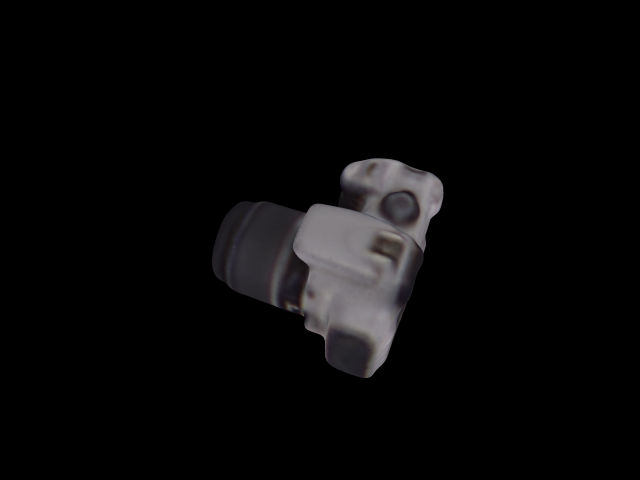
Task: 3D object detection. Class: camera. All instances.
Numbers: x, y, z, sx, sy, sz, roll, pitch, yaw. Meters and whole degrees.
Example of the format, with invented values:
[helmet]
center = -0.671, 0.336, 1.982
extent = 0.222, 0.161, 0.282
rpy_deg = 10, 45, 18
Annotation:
[camera]
center = 0.004, 0.001, 0.400
extent = 0.136, 0.101, 0.143
rpy_deg = 18, 62, 10
